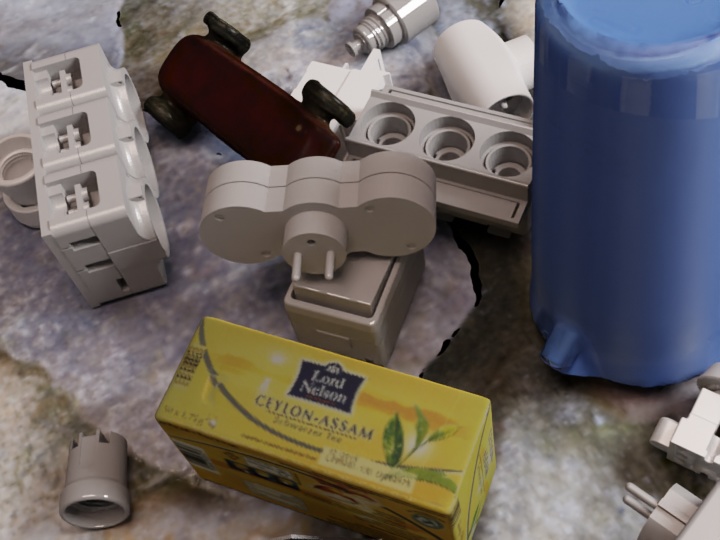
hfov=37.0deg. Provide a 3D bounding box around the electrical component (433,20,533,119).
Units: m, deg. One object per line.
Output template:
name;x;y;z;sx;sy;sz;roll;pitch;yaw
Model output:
electrical component;0.102;-0.138;0.748;0.079;0.044;0.077;-22;58;-4

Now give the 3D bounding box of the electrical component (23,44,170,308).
electrical component;-0.174;-0.066;0.721;0.062;0.089;0.150;-16;57;-1

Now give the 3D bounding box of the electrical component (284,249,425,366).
electrical component;0.000;0.000;0.670;0.062;0.061;0.096;14;62;17

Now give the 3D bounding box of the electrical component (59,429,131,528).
electrical component;-0.155;0.123;0.633;0.040;0.040;0.046;-10;51;3

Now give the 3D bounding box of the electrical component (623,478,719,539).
electrical component;0.167;0.134;0.546;0.076;0.083;0.047;34;69;26

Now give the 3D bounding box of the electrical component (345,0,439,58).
electrical component;0.022;-0.183;0.792;0.078;0.040;0.040;-39;60;-14

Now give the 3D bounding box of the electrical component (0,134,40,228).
electrical component;-0.230;-0.061;0.748;0.045;0.055;0.045;-4;58;7

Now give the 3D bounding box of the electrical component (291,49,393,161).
electrical component;-0.013;-0.114;0.755;0.064;0.042;0.081;16;62;22

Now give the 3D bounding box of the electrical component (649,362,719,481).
electrical component;0.203;0.085;0.594;0.066;0.048;0.055;25;73;22

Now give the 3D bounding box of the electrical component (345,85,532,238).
electrical component;0.059;-0.068;0.701;0.121;0.063;0.078;17;63;19

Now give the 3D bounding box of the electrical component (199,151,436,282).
electrical component;-0.025;-0.023;0.621;0.138;0.052;0.073;-3;51;8
